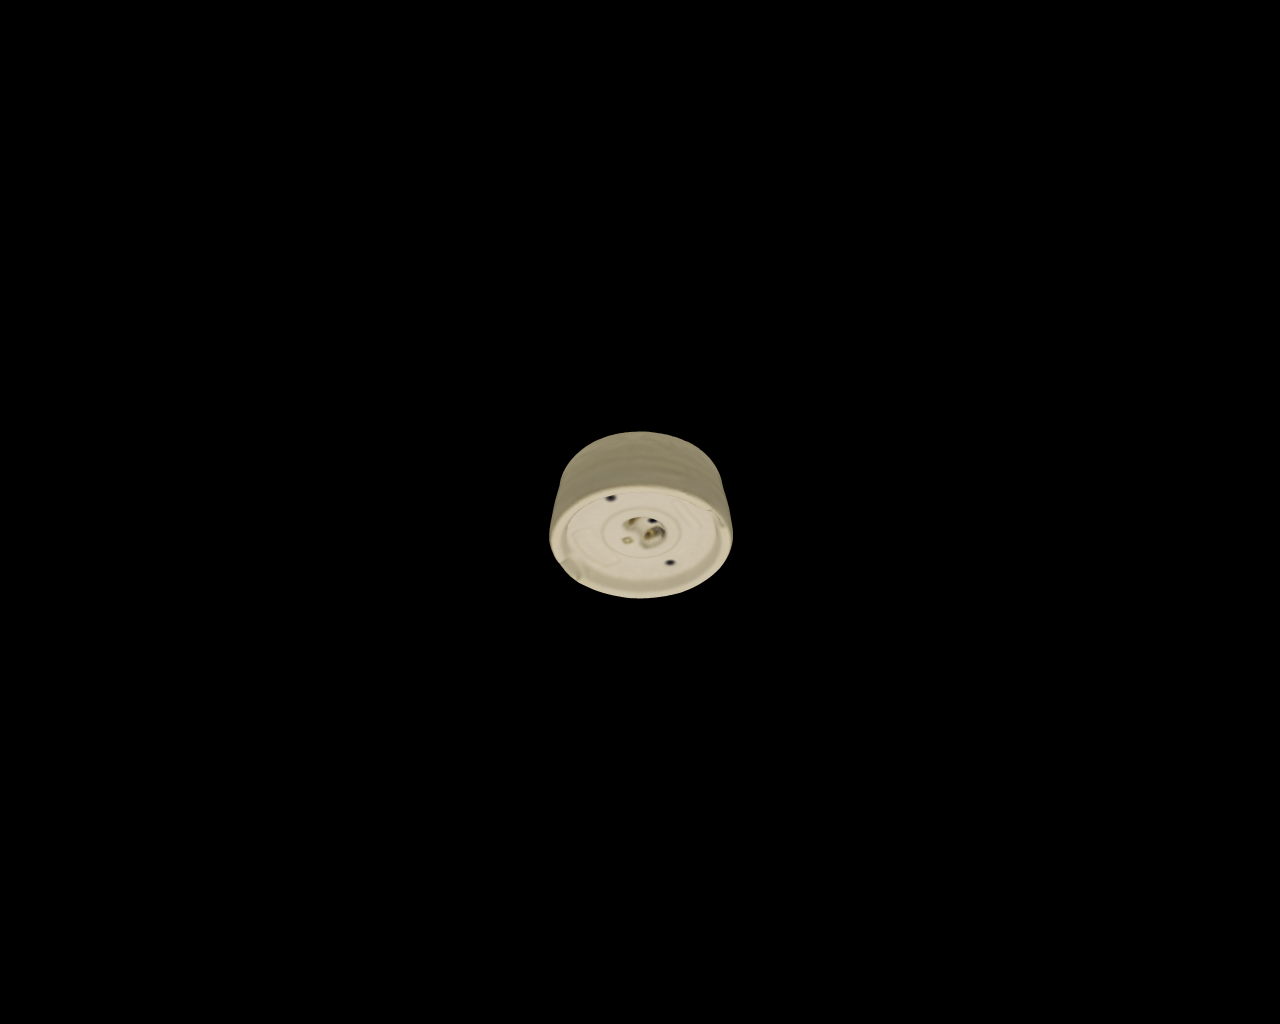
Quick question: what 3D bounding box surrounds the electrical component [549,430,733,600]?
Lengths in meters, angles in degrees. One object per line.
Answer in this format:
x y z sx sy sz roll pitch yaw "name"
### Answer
0.001 -0.003 0.650 0.108 0.060 0.108 0 -41 0 "electrical component"
